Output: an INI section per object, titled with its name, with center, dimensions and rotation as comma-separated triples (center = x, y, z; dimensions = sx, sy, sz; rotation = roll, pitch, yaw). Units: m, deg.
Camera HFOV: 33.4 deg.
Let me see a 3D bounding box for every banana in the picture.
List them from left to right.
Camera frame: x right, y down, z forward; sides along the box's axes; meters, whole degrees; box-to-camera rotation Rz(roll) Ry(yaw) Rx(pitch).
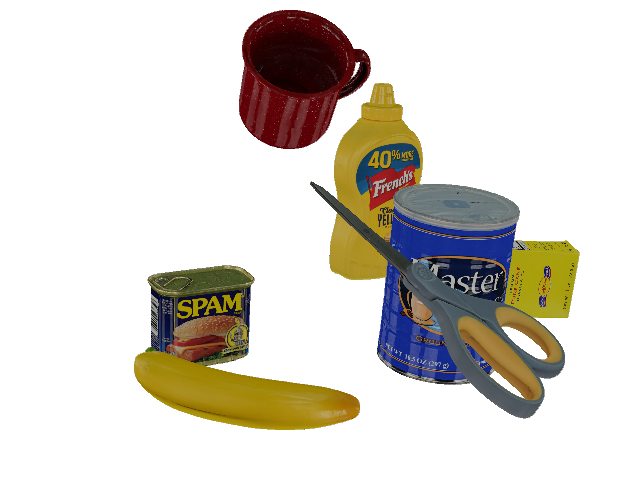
[banana]
center = -0.070, 0.111, 0.808
dimensions = 0.198, 0.037, 0.069
rotation = 12, 26, 25

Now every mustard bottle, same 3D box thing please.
[mustard bottle]
center = 0.058, -0.060, 1.066
dimensions = 0.096, 0.192, 0.058
rotation = -8, 18, -31

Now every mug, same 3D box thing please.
[mug]
center = -0.013, -0.133, 0.895
dimensions = 0.117, 0.093, 0.082
rotation = -15, -26, -20

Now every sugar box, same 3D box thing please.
[sugar box]
center = 0.224, 0.047, 1.317
dimensions = 0.176, 0.093, 0.048
rotation = 0, 21, -12

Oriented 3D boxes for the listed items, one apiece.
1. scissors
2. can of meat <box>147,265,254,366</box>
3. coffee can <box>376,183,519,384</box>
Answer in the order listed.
[scissors]
center = 0.080, 0.028, 0.676
dimensions = 0.096, 0.016, 0.202
rotation = -6, 48, -43
[can of meat]
center = -0.119, 0.076, 1.057
dimensions = 0.101, 0.084, 0.058
rotation = -6, 20, -28
[coffee can]
center = 0.105, 0.034, 0.888
dimensions = 0.103, 0.140, 0.103
rotation = 4, 20, -2
